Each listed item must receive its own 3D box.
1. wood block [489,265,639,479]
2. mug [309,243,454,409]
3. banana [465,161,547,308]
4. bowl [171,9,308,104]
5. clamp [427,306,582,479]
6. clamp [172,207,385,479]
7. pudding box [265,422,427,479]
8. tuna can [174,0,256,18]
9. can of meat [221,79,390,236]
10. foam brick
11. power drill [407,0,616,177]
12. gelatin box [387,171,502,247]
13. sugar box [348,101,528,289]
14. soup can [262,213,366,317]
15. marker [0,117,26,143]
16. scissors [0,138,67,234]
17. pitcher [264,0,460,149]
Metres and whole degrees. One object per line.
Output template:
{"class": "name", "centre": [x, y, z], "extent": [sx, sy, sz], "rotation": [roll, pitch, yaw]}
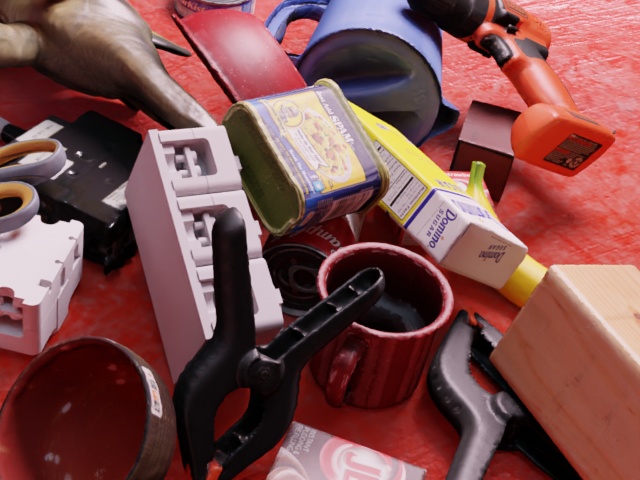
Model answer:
{"class": "wood block", "centre": [0.213, 0.115, 0.670], "extent": [0.090, 0.090, 0.206], "rotation": [1, 39, -36]}
{"class": "mug", "centre": [0.033, 0.069, 0.727], "extent": [0.093, 0.082, 0.117], "rotation": [21, 40, 11]}
{"class": "banana", "centre": [0.172, 0.024, 0.830], "extent": [0.198, 0.070, 0.037], "rotation": [42, 16, 15]}
{"class": "bowl", "centre": [-0.051, -0.130, 0.863], "extent": [0.055, 0.162, 0.162], "rotation": [-36, 51, -1]}
{"class": "clamp", "centre": [0.135, 0.128, 0.717], "extent": [0.164, 0.036, 0.210], "rotation": [11, 36, -14]}
{"class": "clamp", "centre": [-0.030, 0.073, 0.650], "extent": [0.120, 0.171, 0.039], "rotation": [14, 10, -22]}
{"class": "pudding box", "centre": [0.006, 0.170, 0.634], "extent": [0.090, 0.039, 0.113], "rotation": [18, 39, 8]}
{"class": "tuna can", "centre": [-0.109, -0.254, 1.113], "extent": [0.086, 0.034, 0.086], "rotation": [7, 40, -6]}
{"class": "can of meat", "centre": [-0.013, -0.059, 0.760], "extent": [0.083, 0.058, 0.102], "rotation": [-18, 72, -39]}
{"class": "foam brick", "centre": [0.149, -0.081, 0.959], "extent": [0.053, 0.051, 0.078], "rotation": [18, 39, 8]}
{"class": "power drill", "centre": [0.166, -0.150, 0.928], "extent": [0.184, 0.057, 0.188], "rotation": [11, 47, -42]}
{"class": "gelatin box", "centre": [0.101, -0.027, 0.899], "extent": [0.089, 0.030, 0.073], "rotation": [2, 40, -12]}
{"class": "sugar box", "centre": [0.073, -0.038, 0.815], "extent": [0.093, 0.048, 0.176], "rotation": [20, 19, -50]}
{"class": "soup can", "centre": [-0.005, 0.001, 0.810], "extent": [0.068, 0.068, 0.102], "rotation": [15, 39, 4]}
{"class": "marker", "centre": [-0.289, -0.105, 0.903], "extent": [0.121, 0.020, 0.020], "rotation": [28, 42, 18]}
{"class": "scissors", "centre": [-0.275, -0.022, 0.756], "extent": [0.202, 0.016, 0.096], "rotation": [-19, 42, 2]}
{"class": "pitcher", "centre": [0.045, -0.188, 1.003], "extent": [0.145, 0.149, 0.242], "rotation": [-22, 28, 23]}
